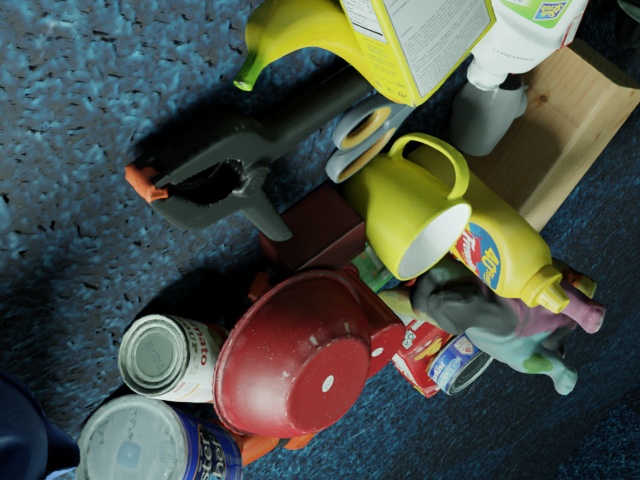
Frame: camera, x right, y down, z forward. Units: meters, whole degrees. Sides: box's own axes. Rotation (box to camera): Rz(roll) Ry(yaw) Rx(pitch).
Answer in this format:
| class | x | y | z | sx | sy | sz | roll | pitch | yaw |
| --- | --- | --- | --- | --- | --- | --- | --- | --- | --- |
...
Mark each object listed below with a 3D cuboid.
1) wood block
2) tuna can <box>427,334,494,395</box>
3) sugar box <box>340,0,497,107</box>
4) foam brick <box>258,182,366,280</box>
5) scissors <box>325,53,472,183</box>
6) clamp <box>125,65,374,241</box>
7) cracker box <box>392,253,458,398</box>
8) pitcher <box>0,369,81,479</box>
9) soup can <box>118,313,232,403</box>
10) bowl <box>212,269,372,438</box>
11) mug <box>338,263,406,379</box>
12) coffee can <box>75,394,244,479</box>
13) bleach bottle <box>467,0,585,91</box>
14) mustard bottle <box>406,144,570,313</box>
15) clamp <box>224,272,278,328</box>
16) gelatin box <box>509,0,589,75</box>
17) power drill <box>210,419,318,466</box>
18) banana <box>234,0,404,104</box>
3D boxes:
| class | x | y | z | sx | sy | sz | roll | pitch | yaw |
| --- | --- | --- | --- | --- | --- | --- | --- | --- | --- |
| wood block | 0.212 | -0.091 | 1.053 | 0.090 | 0.091 | 0.206 | -5 | 135 | -54 |
| tuna can | 0.166 | 0.139 | 1.231 | 0.086 | 0.034 | 0.086 | -35 | 155 | -19 |
| sugar box | 0.054 | -0.177 | 0.681 | 0.093 | 0.048 | 0.176 | -48 | 140 | -15 |
| foam brick | -0.006 | 0.001 | 0.908 | 0.078 | 0.051 | 0.053 | -36 | 154 | -16 |
| scissors | 0.077 | -0.126 | 0.876 | 0.202 | 0.016 | 0.096 | -45 | 162 | 0 |
| clamp | -0.049 | -0.060 | 0.765 | 0.209 | 0.036 | 0.165 | -6 | 133 | -56 |
| cracker box | 0.152 | 0.091 | 1.264 | 0.164 | 0.072 | 0.213 | -42 | 156 | -4 |
| pitcher | -0.263 | 0.198 | 0.750 | 0.144 | 0.149 | 0.243 | -47 | 164 | -35 |
| soup can | -0.111 | 0.098 | 0.878 | 0.068 | 0.068 | 0.102 | -49 | 154 | 9 |
| bowl | -0.009 | 0.107 | 0.887 | 0.161 | 0.055 | 0.162 | -24 | 130 | -32 |
| mug | 0.025 | 0.091 | 1.023 | 0.093 | 0.082 | 0.117 | -25 | 147 | -33 |
| coffee can | -0.139 | 0.199 | 0.948 | 0.103 | 0.103 | 0.140 | -45 | 156 | -1 |
| bleach bottle | 0.159 | -0.215 | 0.782 | 0.251 | 0.102 | 0.068 | 112 | -8 | -46 |
| mustard bottle | 0.152 | -0.003 | 0.975 | 0.058 | 0.192 | 0.096 | -35 | 154 | -20 |
| clamp | -0.034 | 0.096 | 0.955 | 0.171 | 0.120 | 0.039 | 95 | 6 | -53 |
| gelatin box | 0.197 | -0.196 | 0.942 | 0.089 | 0.030 | 0.073 | -31 | 151 | -29 |
| power drill | -0.047 | 0.188 | 1.106 | 0.187 | 0.057 | 0.185 | -20 | 153 | -40 |
| banana | 0.008 | -0.133 | 0.726 | 0.197 | 0.037 | 0.070 | -5 | 114 | -52 |
